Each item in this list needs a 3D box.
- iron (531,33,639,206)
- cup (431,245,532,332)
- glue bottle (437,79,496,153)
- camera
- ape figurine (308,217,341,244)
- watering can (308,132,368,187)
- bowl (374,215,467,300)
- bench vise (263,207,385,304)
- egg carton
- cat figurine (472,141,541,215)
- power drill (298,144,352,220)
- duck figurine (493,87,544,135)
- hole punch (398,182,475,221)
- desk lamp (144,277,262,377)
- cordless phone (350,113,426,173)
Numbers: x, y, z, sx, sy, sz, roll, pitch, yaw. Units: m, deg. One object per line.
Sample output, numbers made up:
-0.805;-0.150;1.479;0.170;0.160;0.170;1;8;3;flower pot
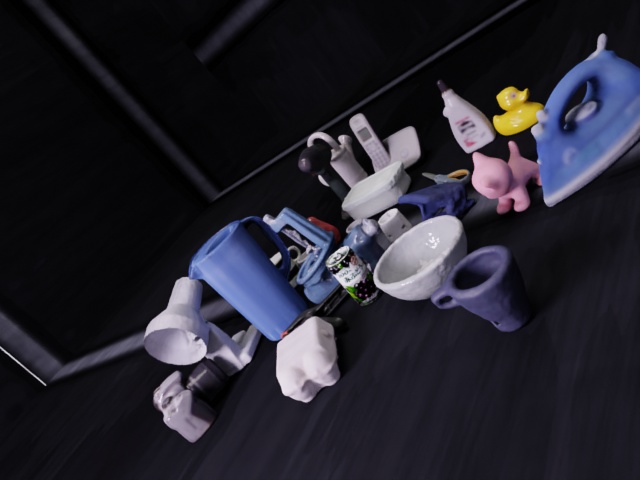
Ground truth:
0.398;-0.188;0.877;0.258;0.142;0.118;-45;18;-12;iron
0.209;0.075;0.718;0.117;0.095;0.092;-33;19;25;cup
0.301;-0.272;1.227;0.078;0.173;0.037;-29;21;33;glue bottle
-0.249;0.300;1.126;0.137;0.101;0.143;-46;18;-14;camera
-0.001;-0.018;1.385;0.076;0.092;0.078;-33;19;24;ape figurine
0.042;-0.230;1.634;0.100;0.194;0.173;-30;21;30;watering can
0.171;0.041;0.911;0.167;0.075;0.167;-36;18;14;bowl
0.009;0.000;1.106;0.207;0.220;0.121;-38;18;9;bench vise
-0.018;0.194;0.947;0.107;0.069;0.150;-38;18;9;egg carton
0.297;-0.107;0.931;0.128;0.118;0.067;-49;19;-23;cat figurine
0.027;-0.159;1.472;0.075;0.209;0.229;-36;18;16;power drill
0.395;-0.271;1.175;0.104;0.086;0.078;-22;26;46;duck figurine
0.215;-0.076;1.073;0.101;0.091;0.108;-46;18;-15;hole punch
-0.241;0.189;1.184;0.117;0.214;0.203;-32;20;27;desk lamp
0.168;-0.255;1.445;0.147;0.185;0.094;-28;22;36;cordless phone
